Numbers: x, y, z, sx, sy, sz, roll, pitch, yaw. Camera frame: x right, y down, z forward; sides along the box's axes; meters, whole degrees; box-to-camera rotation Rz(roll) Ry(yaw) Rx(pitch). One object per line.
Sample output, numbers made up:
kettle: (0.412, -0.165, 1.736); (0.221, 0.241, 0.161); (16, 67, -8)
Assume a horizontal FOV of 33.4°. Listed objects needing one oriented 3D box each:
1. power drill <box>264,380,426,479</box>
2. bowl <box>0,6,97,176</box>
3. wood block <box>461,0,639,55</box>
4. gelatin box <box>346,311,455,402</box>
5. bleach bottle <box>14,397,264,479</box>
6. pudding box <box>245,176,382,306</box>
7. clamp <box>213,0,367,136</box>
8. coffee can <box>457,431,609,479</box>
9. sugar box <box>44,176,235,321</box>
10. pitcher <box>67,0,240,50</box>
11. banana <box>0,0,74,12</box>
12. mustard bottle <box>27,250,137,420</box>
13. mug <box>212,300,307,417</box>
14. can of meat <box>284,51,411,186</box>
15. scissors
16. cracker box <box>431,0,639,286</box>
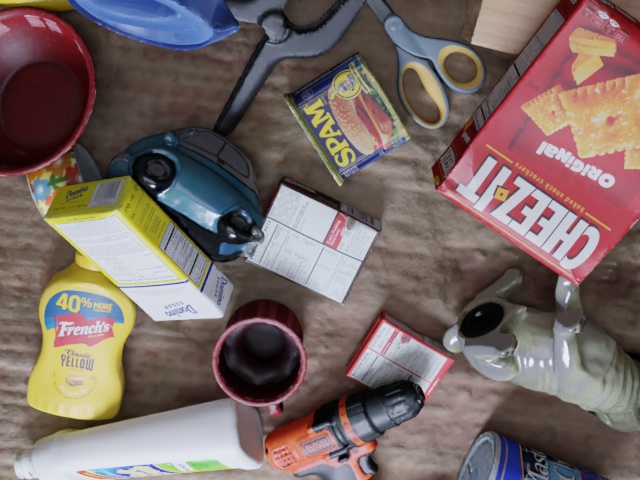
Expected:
power drill: (0.058, 0.244, 1.103); (0.185, 0.057, 0.187); (-25, 101, 24)
bowl: (-0.277, -0.135, 1.010); (0.162, 0.055, 0.162); (-2, 83, 12)
wood block: (0.243, -0.203, 0.978); (0.206, 0.091, 0.090); (13, 105, -2)
gelatin box: (0.082, 0.126, 1.099); (0.089, 0.030, 0.073); (30, 105, -6)
bleach bottle: (-0.192, 0.217, 1.105); (0.251, 0.102, 0.068); (-11, 68, 11)
pudding box: (-0.007, 0.001, 1.065); (0.113, 0.039, 0.090); (26, 105, -3)
clamp: (-0.045, -0.193, 1.004); (0.210, 0.036, 0.164); (-17, 121, 3)
coffee can: (0.219, 0.269, 1.095); (0.140, 0.103, 0.103); (23, 104, -5)
sugar box: (-0.167, 0.012, 1.013); (0.093, 0.048, 0.176); (-5, 144, 33)
pitcher: (-0.131, -0.298, 0.904); (0.145, 0.149, 0.243); (8, 78, 33)
banana: (-0.280, -0.251, 1.005); (0.197, 0.037, 0.070); (17, 102, -4)
mustard bottle: (-0.237, 0.084, 1.081); (0.096, 0.058, 0.192); (11, 104, -4)
mug: (-0.055, 0.120, 1.074); (0.093, 0.081, 0.117); (-15, 104, 5)
can of meat: (0.027, -0.118, 1.024); (0.084, 0.057, 0.102); (-31, 102, 6)
scissors: (0.091, -0.206, 1.019); (0.096, 0.016, 0.202); (-21, 103, 5)
cracker box: (0.226, -0.090, 0.932); (0.164, 0.072, 0.214); (33, 111, -9)
